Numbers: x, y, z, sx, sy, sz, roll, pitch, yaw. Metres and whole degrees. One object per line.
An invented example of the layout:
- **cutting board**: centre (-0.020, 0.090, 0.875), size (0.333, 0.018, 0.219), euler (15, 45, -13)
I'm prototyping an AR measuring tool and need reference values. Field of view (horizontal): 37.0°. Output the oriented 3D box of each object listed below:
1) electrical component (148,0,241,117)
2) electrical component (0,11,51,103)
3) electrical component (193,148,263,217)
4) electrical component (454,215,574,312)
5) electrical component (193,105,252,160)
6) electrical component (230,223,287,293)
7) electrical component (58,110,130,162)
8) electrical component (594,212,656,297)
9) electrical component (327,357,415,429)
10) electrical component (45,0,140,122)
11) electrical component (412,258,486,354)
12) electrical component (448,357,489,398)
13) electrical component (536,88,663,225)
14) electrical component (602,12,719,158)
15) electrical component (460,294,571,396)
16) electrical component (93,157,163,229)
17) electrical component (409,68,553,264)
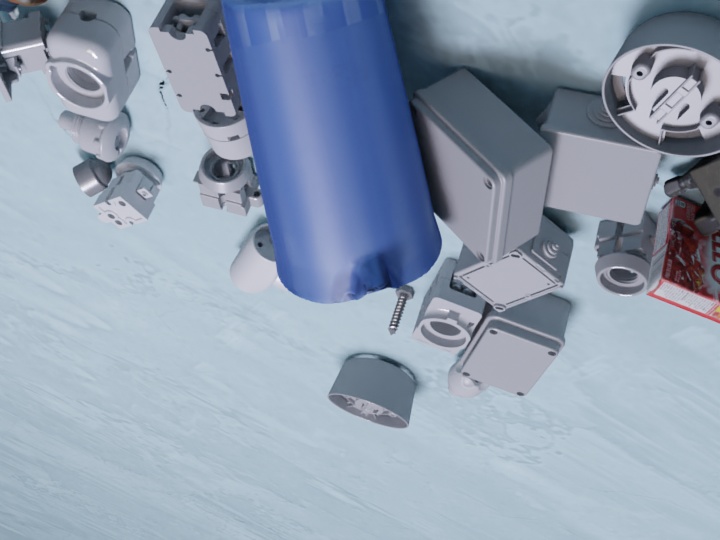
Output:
- **electrical component**: centre (-0.121, -0.174, 0.845), size (0.050, 0.055, 0.089), euler (8, 146, 18)
- **electrical component**: centre (-0.290, -0.186, 0.903), size (0.064, 0.081, 0.042), euler (-13, 145, -2)
- **electrical component**: centre (-0.122, -0.083, 0.990), size (0.066, 0.048, 0.055), euler (15, 155, 8)
- **electrical component**: centre (0.139, -0.015, 0.936), size (0.062, 0.061, 0.096), euler (36, 144, -23)
- **electrical component**: centre (-0.108, -0.127, 0.911), size (0.055, 0.055, 0.047), euler (9, 150, 17)
- **electrical component**: centre (-0.084, -0.003, 1.089), size (0.079, 0.043, 0.077), euler (27, 147, -11)
- **electrical component**: centre (-0.247, -0.130, 0.990), size (0.062, 0.048, 0.048), euler (20, 148, 12)
- **electrical component**: centre (0.224, -0.012, 0.900), size (0.066, 0.055, 0.048), euler (-13, 135, 40)
- **electrical component**: centre (0.014, 0.146, 1.238), size (0.099, 0.064, 0.099), euler (14, 147, 9)
- **electrical component**: centre (-0.224, -0.173, 0.898), size (0.054, 0.059, 0.095), euler (16, 147, 6)
- **electrical component**: centre (0.088, 0.040, 1.050), size (0.050, 0.055, 0.089), euler (21, 148, -1)
- **electrical component**: centre (0.115, 0.118, 1.163), size (0.043, 0.043, 0.062), euler (24, 148, -7)
- **electrical component**: centre (0.181, -0.087, 0.818), size (0.100, 0.048, 0.099), euler (13, 147, 11)
- **electrical component**: centre (0.215, -0.123, 0.727), size (0.099, 0.064, 0.099), euler (14, 135, 15)
- **electrical component**: centre (0.151, 0.069, 1.057), size (0.078, 0.057, 0.113), euler (20, 148, 0)
- **electrical component**: centre (-0.221, -0.076, 1.043), size (0.066, 0.055, 0.048), euler (-13, 135, 41)
- **electrical component**: centre (0.089, -0.079, 0.827), size (0.108, 0.056, 0.108), euler (49, 159, 29)
